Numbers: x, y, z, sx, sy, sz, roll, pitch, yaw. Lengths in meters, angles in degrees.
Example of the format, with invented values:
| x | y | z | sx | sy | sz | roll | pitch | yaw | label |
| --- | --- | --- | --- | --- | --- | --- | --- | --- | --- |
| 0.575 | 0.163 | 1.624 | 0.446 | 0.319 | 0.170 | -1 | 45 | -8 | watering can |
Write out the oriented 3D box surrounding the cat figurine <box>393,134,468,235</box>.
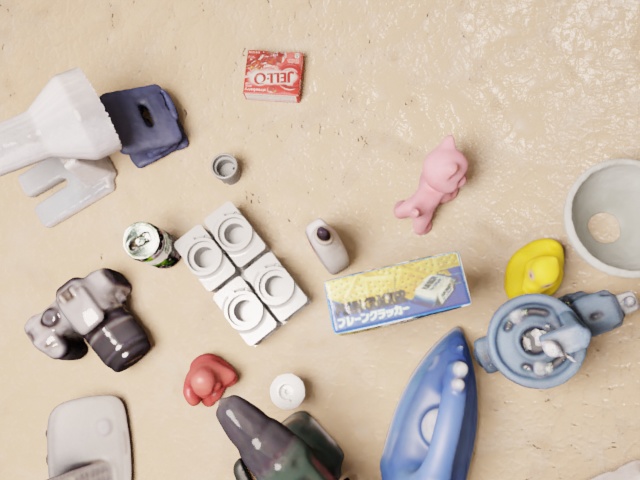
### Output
| x | y | z | sx | sy | sz | roll | pitch | yaw | label |
| --- | --- | --- | --- | --- | --- | --- | --- | --- | --- |
| 0.163 | -0.079 | 0.810 | 0.067 | 0.118 | 0.128 | 35 | 84 | 8 | cat figurine |

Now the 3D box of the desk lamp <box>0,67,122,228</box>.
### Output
| x | y | z | sx | sy | sz | roll | pitch | yaw | label |
| --- | --- | --- | --- | --- | --- | --- | --- | --- | --- |
| -0.362 | -0.123 | 0.796 | 0.203 | 0.213 | 0.118 | -33 | 80 | -3 | desk lamp |

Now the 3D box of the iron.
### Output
| x | y | z | sx | sy | sz | roll | pitch | yaw | label |
| --- | --- | --- | --- | --- | --- | --- | --- | --- | --- |
| 0.158 | 0.237 | 0.744 | 0.118 | 0.141 | 0.258 | 15 | 81 | 6 | iron |

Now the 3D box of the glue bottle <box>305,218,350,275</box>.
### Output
| x | y | z | sx | sy | sz | roll | pitch | yaw | label |
| --- | --- | --- | --- | --- | --- | --- | --- | --- | --- |
| 0.007 | 0.003 | 0.776 | 0.037 | 0.173 | 0.078 | -36 | 80 | -3 | glue bottle |

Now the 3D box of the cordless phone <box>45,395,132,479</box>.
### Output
| x | y | z | sx | sy | sz | roll | pitch | yaw | label |
| --- | --- | --- | --- | --- | --- | --- | --- | --- | --- |
| -0.320 | 0.282 | 0.738 | 0.094 | 0.185 | 0.147 | -12 | 80 | 1 | cordless phone |

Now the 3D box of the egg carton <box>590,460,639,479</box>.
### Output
| x | y | z | sx | sy | sz | roll | pitch | yaw | label |
| --- | --- | --- | --- | --- | --- | --- | --- | --- | --- |
| 0.382 | 0.360 | 0.748 | 0.150 | 0.069 | 0.107 | -23 | 80 | -1 | egg carton |

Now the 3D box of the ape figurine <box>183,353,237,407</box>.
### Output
| x | y | z | sx | sy | sz | roll | pitch | yaw | label |
| --- | --- | --- | --- | --- | --- | --- | --- | --- | --- |
| -0.156 | 0.195 | 0.792 | 0.078 | 0.092 | 0.076 | -10 | 80 | 1 | ape figurine |

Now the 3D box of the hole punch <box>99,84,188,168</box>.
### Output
| x | y | z | sx | sy | sz | roll | pitch | yaw | label |
| --- | --- | --- | --- | --- | --- | --- | --- | --- | --- |
| -0.264 | -0.180 | 0.863 | 0.101 | 0.091 | 0.108 | -26 | 80 | -2 | hole punch |

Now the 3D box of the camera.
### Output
| x | y | z | sx | sy | sz | roll | pitch | yaw | label |
| --- | --- | --- | --- | --- | --- | --- | --- | --- | --- |
| -0.319 | 0.128 | 0.807 | 0.143 | 0.101 | 0.136 | -41 | 81 | -4 | camera |

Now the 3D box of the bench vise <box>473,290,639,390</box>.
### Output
| x | y | z | sx | sy | sz | roll | pitch | yaw | label |
| --- | --- | --- | --- | --- | --- | --- | --- | --- | --- |
| 0.303 | 0.103 | 0.720 | 0.207 | 0.220 | 0.121 | -40 | 80 | -4 | bench vise |

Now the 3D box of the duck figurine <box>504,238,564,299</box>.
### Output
| x | y | z | sx | sy | sz | roll | pitch | yaw | label |
| --- | --- | --- | --- | --- | --- | --- | --- | --- | --- |
| 0.308 | 0.042 | 0.798 | 0.077 | 0.086 | 0.104 | 34 | 83 | 8 | duck figurine |

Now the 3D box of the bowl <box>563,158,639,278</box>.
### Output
| x | y | z | sx | sy | sz | roll | pitch | yaw | label |
| --- | --- | --- | --- | --- | --- | --- | --- | --- | --- |
| 0.418 | -0.026 | 0.810 | 0.167 | 0.075 | 0.167 | 0 | 80 | 3 | bowl |

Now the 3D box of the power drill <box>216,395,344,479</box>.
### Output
| x | y | z | sx | sy | sz | roll | pitch | yaw | label |
| --- | --- | --- | --- | --- | --- | --- | --- | --- | --- |
| -0.029 | 0.276 | 0.712 | 0.075 | 0.208 | 0.229 | -45 | 81 | -5 | power drill |
